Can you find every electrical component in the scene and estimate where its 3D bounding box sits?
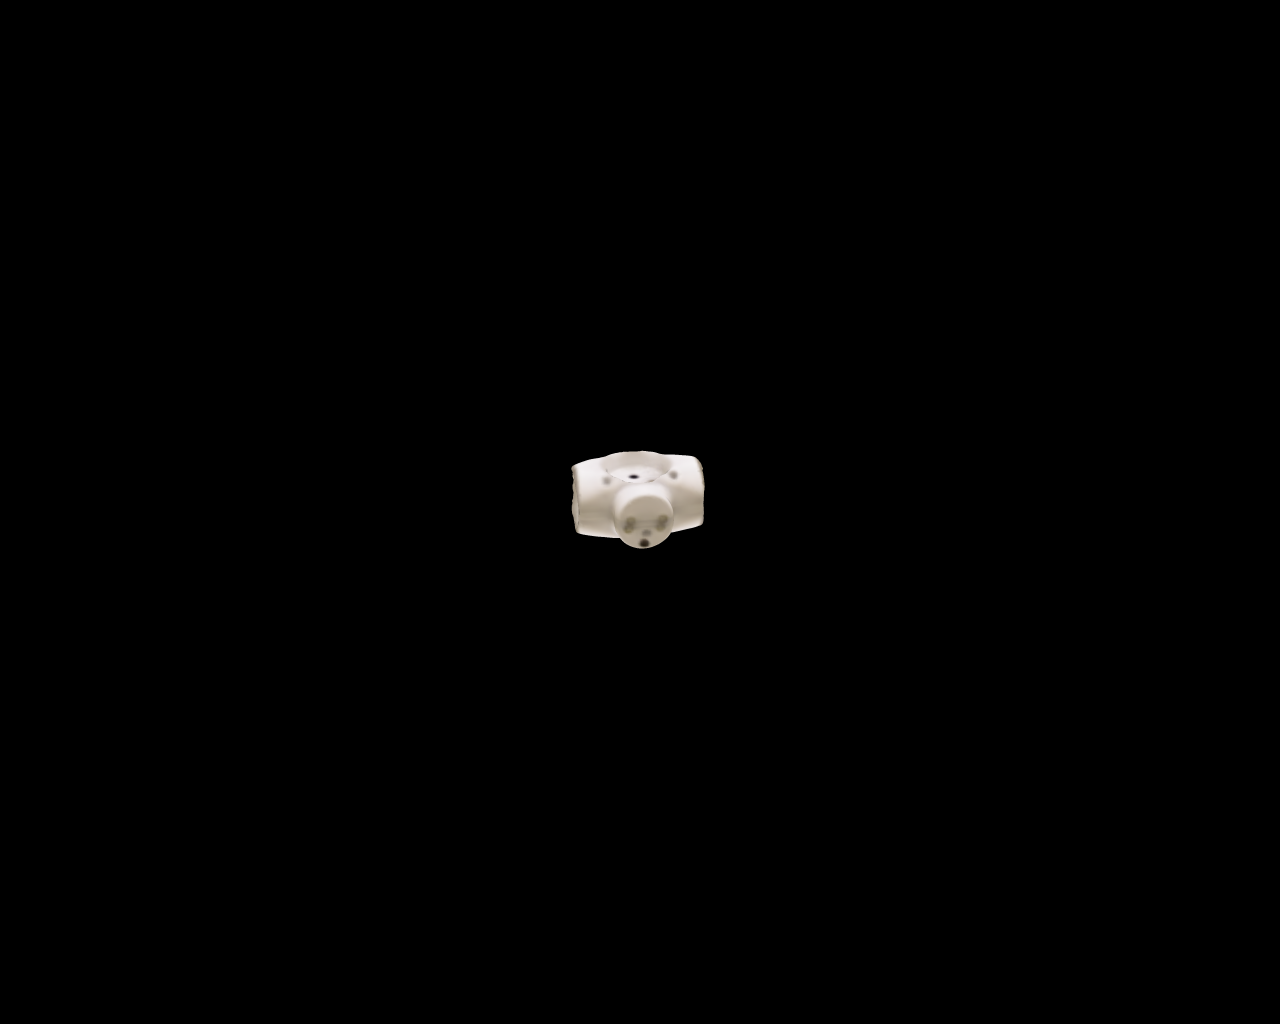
[{"bbox_3d":[0.001,-0.003,0.650,0.077,0.044,0.079,-4,28,-7],"label":"electrical component"}]
